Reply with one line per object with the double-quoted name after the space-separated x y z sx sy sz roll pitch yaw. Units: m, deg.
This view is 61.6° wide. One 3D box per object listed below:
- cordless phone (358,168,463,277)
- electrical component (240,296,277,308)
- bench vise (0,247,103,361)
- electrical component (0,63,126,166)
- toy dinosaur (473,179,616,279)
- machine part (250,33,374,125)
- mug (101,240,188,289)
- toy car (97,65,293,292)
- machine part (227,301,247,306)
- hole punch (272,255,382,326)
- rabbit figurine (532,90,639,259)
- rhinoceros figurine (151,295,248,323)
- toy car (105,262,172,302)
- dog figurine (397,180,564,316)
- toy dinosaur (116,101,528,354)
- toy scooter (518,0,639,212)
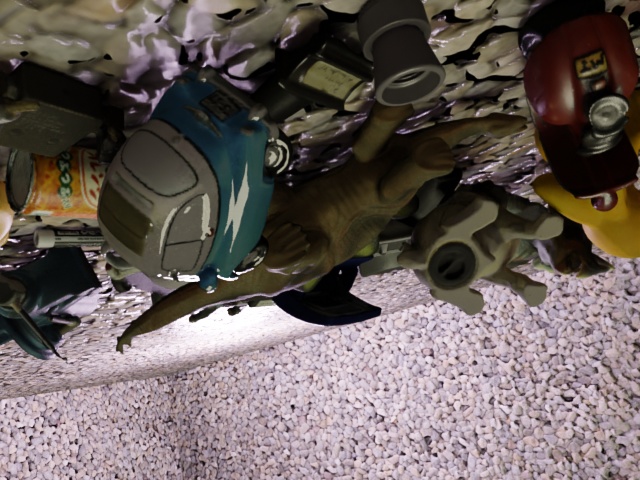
0.112 -0.031 0.738 0.147 0.089 0.184 -9 154 -16 "cordless phone"
-0.064 0.042 0.775 0.115 0.058 0.134 6 134 -45 "electrical component"
-0.362 0.096 0.619 0.241 0.128 0.224 -31 -173 -7 "bench vise"
-0.172 -0.073 0.332 0.078 0.045 0.102 -21 164 24 "electrical component"
0.287 -0.001 0.823 0.192 0.131 0.405 9 174 -3 "toy dinosaur"
-0.027 -0.099 0.389 0.139 0.039 0.084 -26 169 37 "machine part"
-0.176 -0.001 0.564 0.110 0.081 0.107 -7 156 1 "mug"
-0.091 -0.027 0.359 0.103 0.109 0.161 -39 165 -43 "toy car"
-0.086 0.067 0.897 0.243 0.079 0.079 2 159 -46 "machine part"
0.008 0.069 0.706 0.142 0.092 0.116 -6 171 -45 "hole punch"
0.296 -0.064 0.550 0.122 0.173 0.162 -21 170 40 "rabbit figurine"
-0.193 0.094 0.908 0.190 0.073 0.112 -2 163 -39 "rhinoceros figurine"
-0.219 0.048 0.739 0.074 0.056 0.201 -15 163 5 "toy car"
0.151 -0.011 0.608 0.172 0.121 0.191 11 -162 -14 "dog figurine"
-0.023 -0.004 0.516 0.472 0.105 0.198 -25 162 3 "toy dinosaur"
0.208 -0.095 0.422 0.075 0.135 0.183 -18 164 18 "toy scooter"
